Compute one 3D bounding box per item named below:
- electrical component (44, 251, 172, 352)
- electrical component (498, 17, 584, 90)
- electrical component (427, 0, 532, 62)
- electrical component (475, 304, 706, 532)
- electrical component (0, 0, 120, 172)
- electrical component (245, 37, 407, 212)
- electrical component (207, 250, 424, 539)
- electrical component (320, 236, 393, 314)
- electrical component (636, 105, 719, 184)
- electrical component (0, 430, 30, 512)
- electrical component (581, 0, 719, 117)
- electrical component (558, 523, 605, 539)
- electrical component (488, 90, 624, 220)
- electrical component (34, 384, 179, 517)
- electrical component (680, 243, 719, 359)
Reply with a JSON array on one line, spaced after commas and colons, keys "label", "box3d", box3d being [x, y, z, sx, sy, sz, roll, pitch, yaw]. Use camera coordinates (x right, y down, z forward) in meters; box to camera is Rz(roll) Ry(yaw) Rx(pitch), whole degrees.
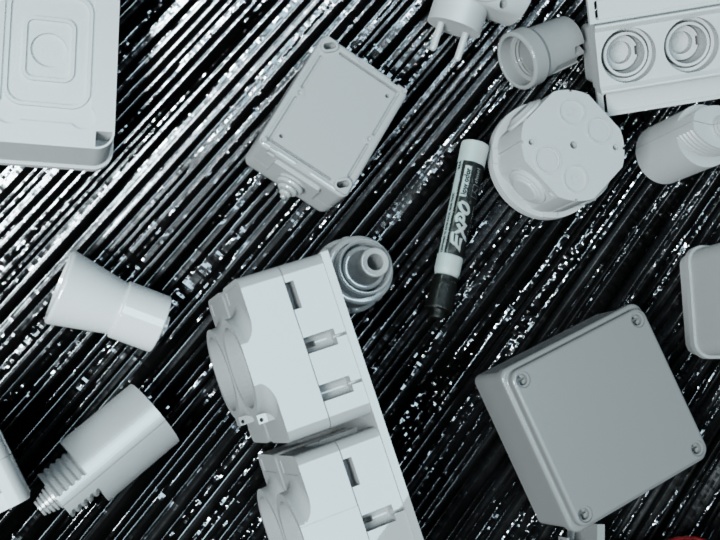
[{"label": "electrical component", "box3d": [-0.142, 0.021, 0.618, 0.065, 0.044, 0.044, 23, 76, -17]}, {"label": "electrical component", "box3d": [0.123, -0.148, 0.726, 0.046, 0.040, 0.040, -26, 89, -24]}, {"label": "electrical component", "box3d": [0.068, -0.179, 0.710, 0.077, 0.044, 0.079, 18, 89, -21]}, {"label": "electrical component", "box3d": [0.147, 0.093, 0.686, 0.109, 0.056, 0.108, -24, 89, -19]}, {"label": "electrical component", "box3d": [-0.180, -0.117, 0.619, 0.078, 0.057, 0.113, 3, 81, -17]}, {"label": "electrical component", "box3d": [-0.026, -0.081, 0.658, 0.062, 0.061, 0.096, 33, 74, -10]}, {"label": "electrical component", "box3d": [-0.030, 0.094, 0.606, 0.060, 0.105, 0.186, -17, 87, -18]}, {"label": "electrical component", "box3d": [0.000, 0.000, 0.653, 0.048, 0.062, 0.048, 3, 81, -16]}, {"label": "electrical component", "box3d": [0.227, -0.088, 0.725, 0.043, 0.081, 0.043, 3, 81, -17]}, {"label": "electrical component", "box3d": [-0.207, 0.103, 0.559, 0.050, 0.089, 0.055, -26, 90, -19]}, {"label": "electrical component", "box3d": [0.214, -0.152, 0.720, 0.121, 0.063, 0.078, -9, 105, 3]}, {"label": "electrical component", "box3d": [0.129, 0.198, 0.671, 0.064, 0.042, 0.081, 6, 79, -16]}, {"label": "electrical component", "box3d": [0.129, -0.076, 0.710, 0.080, 0.051, 0.080, 3, 81, -17]}, {"label": "electrical component", "box3d": [-0.146, 0.106, 0.601, 0.081, 0.043, 0.043, -40, 94, -19]}, {"label": "electrical component", "box3d": [0.283, 0.020, 0.739, 0.113, 0.057, 0.078, 1, 81, -16]}]
